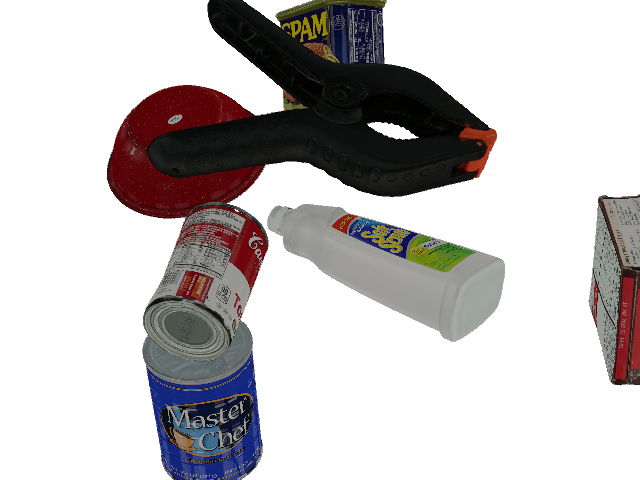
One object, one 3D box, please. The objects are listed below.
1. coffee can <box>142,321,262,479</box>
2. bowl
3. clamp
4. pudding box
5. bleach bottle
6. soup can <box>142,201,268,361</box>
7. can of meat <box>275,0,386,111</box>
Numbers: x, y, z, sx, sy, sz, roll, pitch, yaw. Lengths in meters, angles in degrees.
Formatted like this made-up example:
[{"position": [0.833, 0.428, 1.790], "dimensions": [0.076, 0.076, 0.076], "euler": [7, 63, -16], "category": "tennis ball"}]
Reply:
[{"position": [-0.111, 0.153, 1.030], "dimensions": [0.103, 0.140, 0.103], "euler": [-2, 34, 1], "category": "coffee can"}, {"position": [-0.132, -0.097, 1.014], "dimensions": [0.162, 0.162, 0.055], "euler": [0, -41, 12], "category": "bowl"}, {"position": [-0.001, -0.058, 0.542], "dimensions": [0.171, 0.120, 0.039], "euler": [20, -29, 8], "category": "clamp"}, {"position": [0.210, 0.031, 0.723], "dimensions": [0.039, 0.090, 0.113], "euler": [0, 27, 4], "category": "pudding box"}, {"position": [0.049, 0.017, 1.051], "dimensions": [0.251, 0.068, 0.102], "euler": [21, 28, 31], "category": "bleach bottle"}, {"position": [-0.084, 0.030, 0.791], "dimensions": [0.069, 0.068, 0.102], "euler": [0, 44, 18], "category": "soup can"}, {"position": [0.009, -0.146, 0.859], "dimensions": [0.057, 0.084, 0.102], "euler": [-4, 2, -33], "category": "can of meat"}]
